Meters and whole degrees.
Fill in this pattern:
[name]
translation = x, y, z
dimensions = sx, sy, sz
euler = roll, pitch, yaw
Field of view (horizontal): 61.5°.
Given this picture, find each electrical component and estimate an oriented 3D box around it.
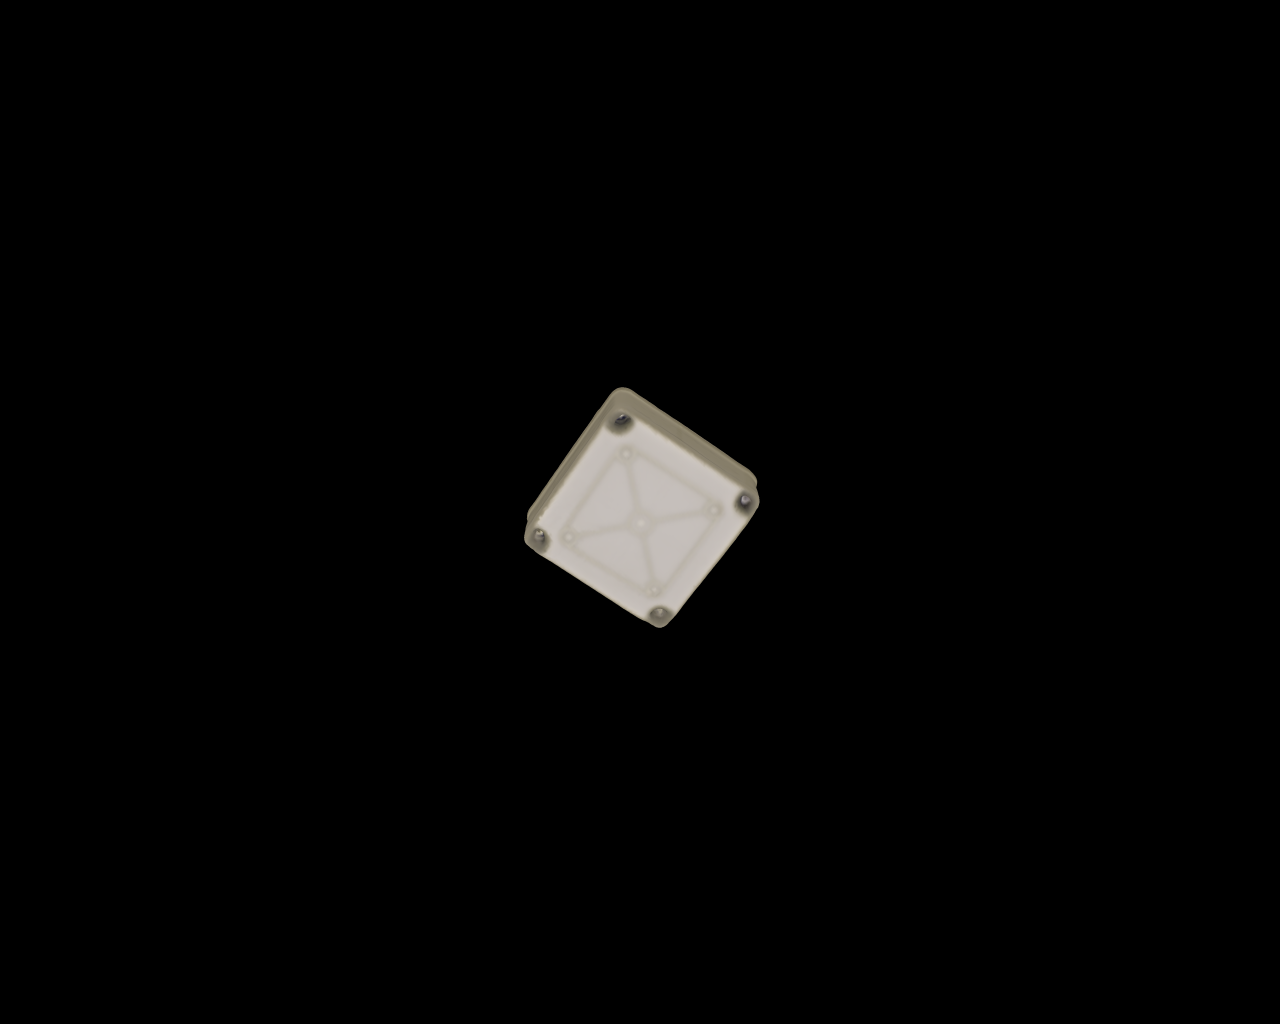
[electrical component]
translation = 0.001, -0.003, 0.650
dimensions = 0.109, 0.108, 0.056
euler = 33, 16, -11
